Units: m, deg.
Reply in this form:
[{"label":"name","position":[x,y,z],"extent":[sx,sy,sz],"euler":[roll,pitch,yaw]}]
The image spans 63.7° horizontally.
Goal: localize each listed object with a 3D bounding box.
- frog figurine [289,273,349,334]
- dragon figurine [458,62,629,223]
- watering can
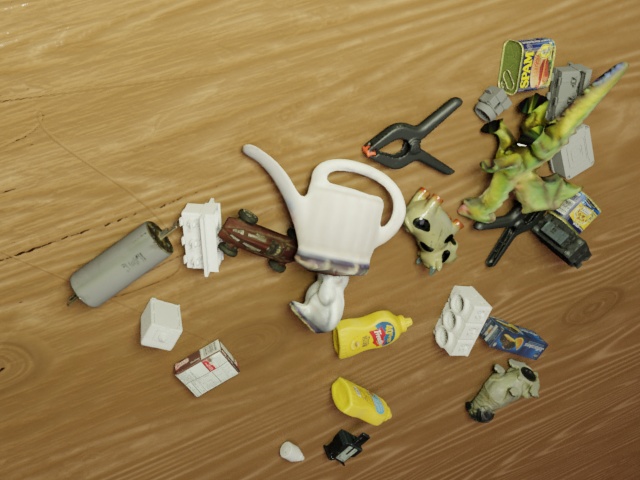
[{"label":"frog figurine","position":[0.021,0.113,1.083],"extent":[0.160,0.124,0.135],"euler":[-41,159,-5]},{"label":"dragon figurine","position":[0.465,-0.163,1.067],"extent":[0.407,0.125,0.239],"euler":[-29,127,18]},{"label":"watering can","position":[0.003,-0.049,0.974],"extent":[0.347,0.104,0.224],"euler":[12,91,-21]}]
